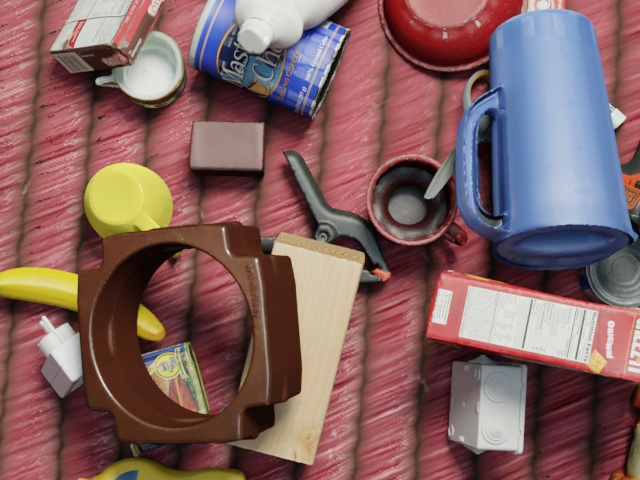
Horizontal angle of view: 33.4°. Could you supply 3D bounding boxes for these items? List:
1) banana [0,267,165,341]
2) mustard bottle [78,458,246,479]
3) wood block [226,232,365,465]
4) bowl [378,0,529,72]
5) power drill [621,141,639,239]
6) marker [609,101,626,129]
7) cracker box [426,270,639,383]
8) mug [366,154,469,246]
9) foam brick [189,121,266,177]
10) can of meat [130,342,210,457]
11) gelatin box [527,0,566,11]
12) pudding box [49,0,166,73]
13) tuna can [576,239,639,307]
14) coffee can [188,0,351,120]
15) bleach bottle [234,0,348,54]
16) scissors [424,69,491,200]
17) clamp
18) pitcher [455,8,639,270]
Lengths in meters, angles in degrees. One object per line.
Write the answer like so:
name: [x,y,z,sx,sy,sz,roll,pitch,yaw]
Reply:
banana: [-0.254,0.064,1.107,0.197,0.069,0.037,13,125,-6]
mustard bottle: [-0.176,0.274,1.092,0.191,0.058,0.096,7,88,1]
wood block: [-0.023,0.106,1.071,0.091,0.090,0.206,14,97,1]
bowl: [0.136,-0.260,1.117,0.162,0.055,0.162,-1,88,14]
power drill: [0.372,-0.078,1.081,0.185,0.057,0.187,31,79,41]
marker: [0.279,-0.167,1.146,0.121,0.020,0.020,45,87,3]
cracker box: [0.219,0.085,1.035,0.214,0.164,0.072,11,86,13]
mug: [0.102,-0.031,1.104,0.117,0.081,0.093,31,86,2]
foam brick: [-0.096,-0.095,1.123,0.078,0.053,0.051,1,86,-1]
can of meat: [-0.162,0.162,1.102,0.084,0.057,0.102,-16,86,-4]
gelatin box: [0.226,-0.268,1.148,0.073,0.030,0.089,3,86,0]
pudding box: [-0.218,-0.221,1.098,0.114,0.039,0.090,4,62,42]
tuna can: [0.317,0.031,1.124,0.086,0.034,0.086,0,86,0]
coffee can: [-0.052,-0.198,1.106,0.140,0.103,0.103,24,86,1]
bleach bottle: [-0.009,-0.257,1.060,0.102,0.068,0.250,27,48,4]
scissors: [0.168,-0.095,1.095,0.096,0.016,0.201,30,54,-14]
clamp: [-0.007,0.001,1.124,0.171,0.039,0.120,41,98,3]
pitcher: [0.218,-0.100,1.046,0.145,0.149,0.243,-11,68,25]
